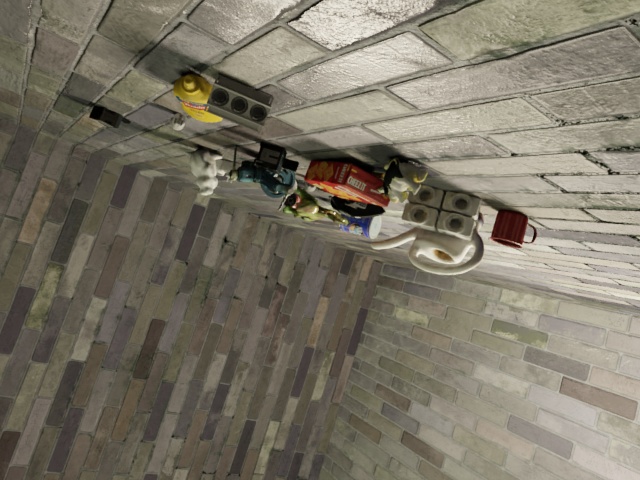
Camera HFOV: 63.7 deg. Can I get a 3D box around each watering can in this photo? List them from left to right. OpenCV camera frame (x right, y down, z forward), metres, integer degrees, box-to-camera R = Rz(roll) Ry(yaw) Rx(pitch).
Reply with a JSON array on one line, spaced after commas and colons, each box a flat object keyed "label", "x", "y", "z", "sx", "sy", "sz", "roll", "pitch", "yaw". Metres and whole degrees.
[{"label": "watering can", "x": 0.320, "y": -0.015, "z": 1.472, "sx": 0.350, "sy": 0.227, "sz": 0.102, "roll": 18, "pitch": 153, "yaw": 44}]

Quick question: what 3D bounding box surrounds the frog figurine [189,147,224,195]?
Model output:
[{"label": "frog figurine", "x": -0.416, "y": -0.244, "z": 1.839, "sx": 0.138, "sy": 0.160, "sz": 0.121, "roll": 11, "pitch": 169, "yaw": 46}]

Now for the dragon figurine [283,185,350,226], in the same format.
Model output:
[{"label": "dragon figurine", "x": 0.006, "y": -0.098, "z": 1.954, "sx": 0.245, "sy": 0.122, "sz": 0.408, "roll": 28, "pitch": -174, "yaw": 31}]
